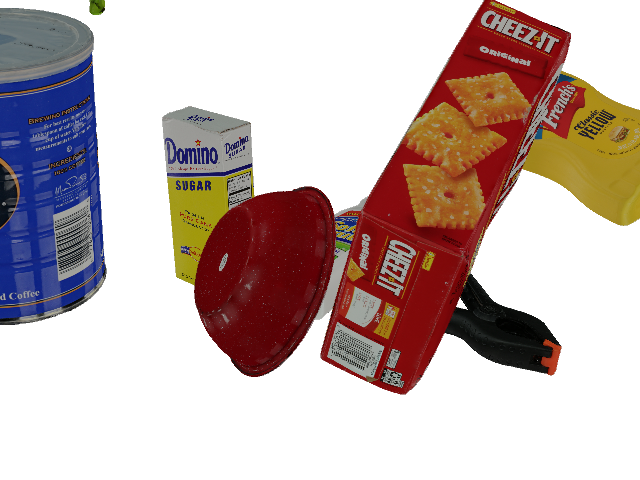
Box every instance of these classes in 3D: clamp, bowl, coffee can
[{"bbox_3d":[0.160,0.075,1.024,0.172,0.039,0.120,25,37,30],"label":"clamp"},{"bbox_3d":[-0.055,0.024,0.848,0.055,0.162,0.162,21,-10,-28],"label":"bowl"},{"bbox_3d":[-0.169,-0.041,0.567,0.103,0.140,0.103,2,28,-1],"label":"coffee can"}]

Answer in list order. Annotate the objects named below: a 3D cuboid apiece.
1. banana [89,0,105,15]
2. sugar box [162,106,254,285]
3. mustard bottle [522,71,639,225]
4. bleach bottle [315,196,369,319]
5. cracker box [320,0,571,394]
[{"bbox_3d":[-0.231,-0.215,0.775,0.198,0.069,0.037,15,-37,17],"label":"banana"},{"bbox_3d":[-0.108,-0.036,1.053,0.093,0.176,0.048,19,33,41],"label":"sugar box"},{"bbox_3d":[0.193,-0.092,0.864,0.192,0.096,0.058,34,-26,30],"label":"mustard bottle"},{"bbox_3d":[0.028,0.004,1.329,0.103,0.068,0.250,16,36,28],"label":"bleach bottle"},{"bbox_3d":[0.083,-0.027,0.699,0.072,0.213,0.164,25,-37,9],"label":"cracker box"}]
